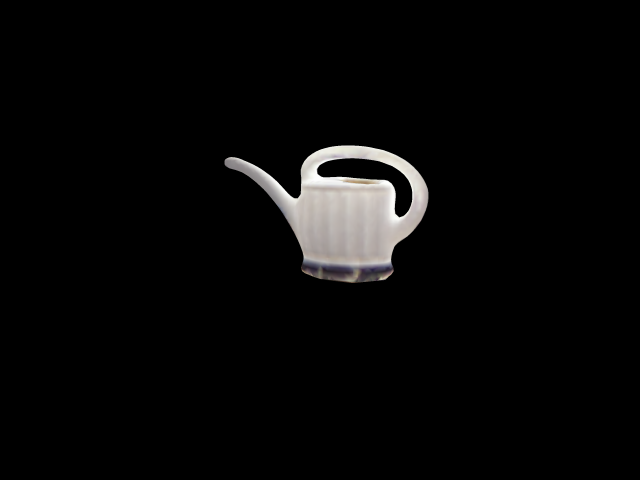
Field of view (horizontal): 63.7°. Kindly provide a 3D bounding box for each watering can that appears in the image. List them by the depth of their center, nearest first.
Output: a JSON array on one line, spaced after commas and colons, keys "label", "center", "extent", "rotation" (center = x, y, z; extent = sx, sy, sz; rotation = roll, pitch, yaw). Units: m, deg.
[{"label": "watering can", "center": [0.003, -0.043, 0.850], "extent": [0.347, 0.223, 0.105], "rotation": [3, 8, 19]}]
